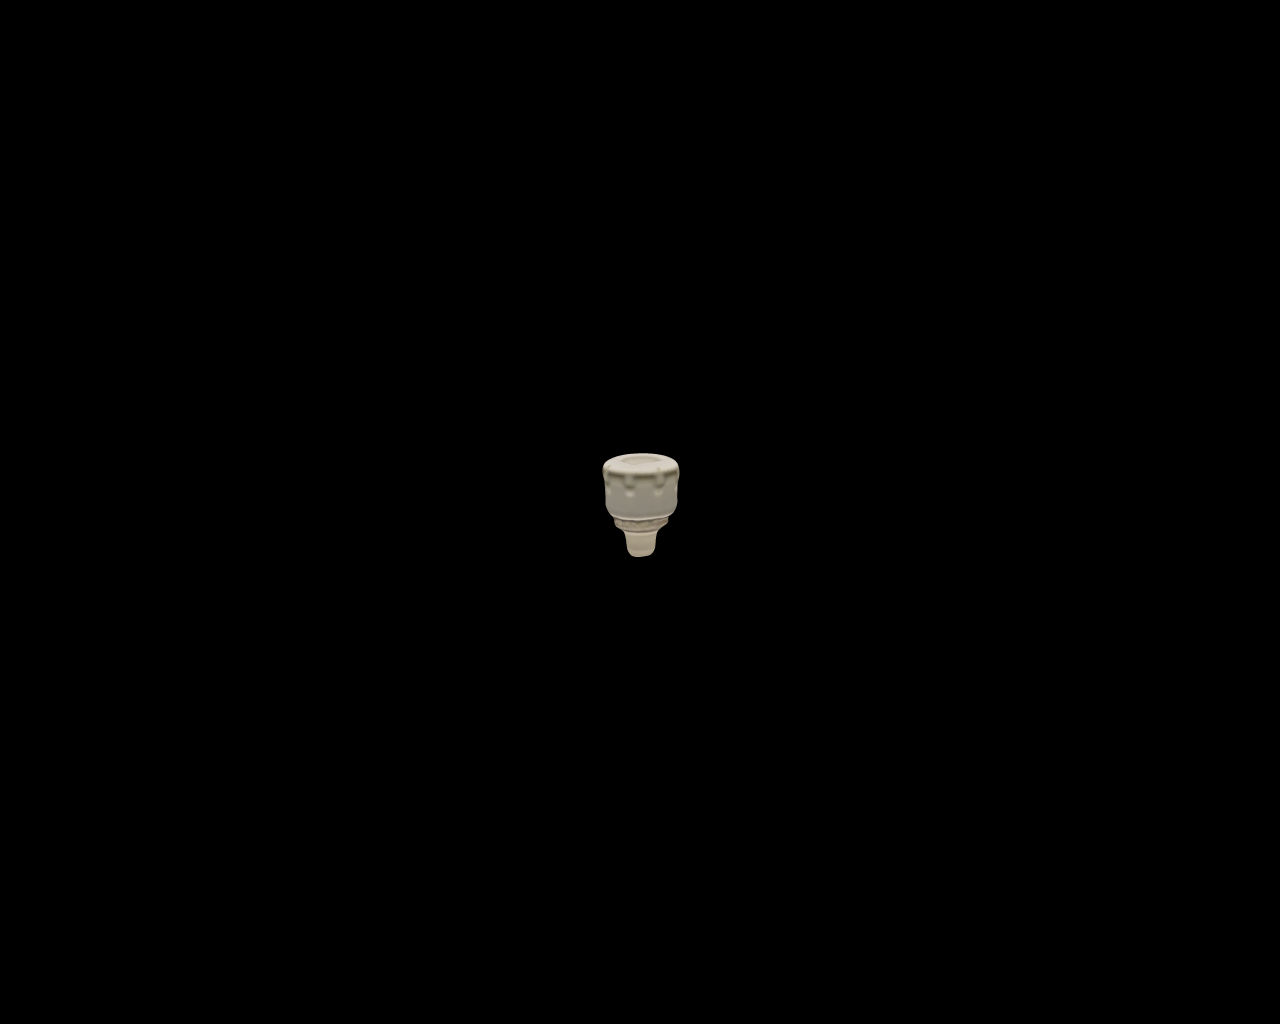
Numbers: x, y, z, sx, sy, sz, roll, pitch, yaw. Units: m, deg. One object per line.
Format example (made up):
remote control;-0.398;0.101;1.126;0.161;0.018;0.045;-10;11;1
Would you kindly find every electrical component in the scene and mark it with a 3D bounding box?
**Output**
electrical component;0.001;-0.003;0.650;0.048;0.062;0.048;0;14;0
